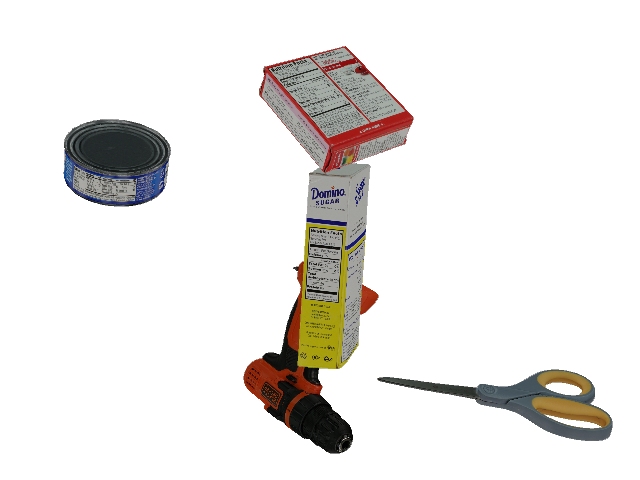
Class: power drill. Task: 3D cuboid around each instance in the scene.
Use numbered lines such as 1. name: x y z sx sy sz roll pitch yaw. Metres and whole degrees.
1. power drill: -0.002 0.132 1.236 0.057 0.188 0.185 15 11 -45

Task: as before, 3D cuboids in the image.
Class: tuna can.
1. tuna can: -0.167 -0.064 0.876 0.086 0.034 0.086 8 34 -6

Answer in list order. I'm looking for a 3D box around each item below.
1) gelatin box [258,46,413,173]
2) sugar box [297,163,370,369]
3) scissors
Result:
1. gelatin box: 0.010 -0.095 0.757 0.073 0.089 0.030 -22 -33 -30
2. sugar box: 0.012 0.021 0.970 0.048 0.176 0.093 4 10 12
3. scissors: 0.159 0.129 0.945 0.202 0.016 0.096 16 28 14
